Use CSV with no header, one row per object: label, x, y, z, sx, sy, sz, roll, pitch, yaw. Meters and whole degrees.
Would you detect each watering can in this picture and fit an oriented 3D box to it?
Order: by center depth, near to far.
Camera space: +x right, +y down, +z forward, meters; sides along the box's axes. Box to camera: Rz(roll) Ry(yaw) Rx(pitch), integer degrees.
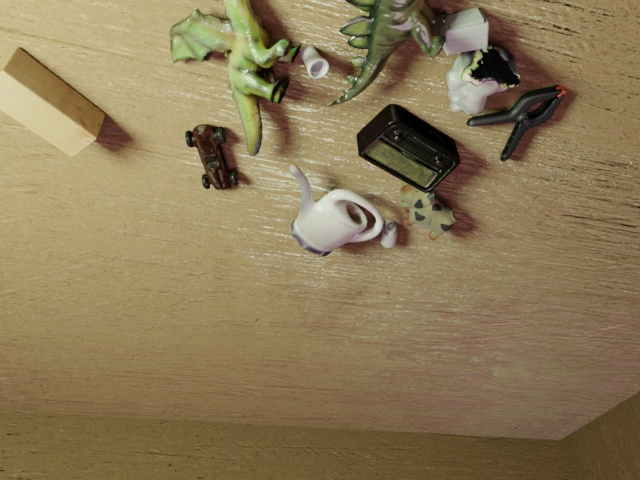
watering can,0.004,-0.067,1.331,0.344,0.106,0.221,27,131,-33

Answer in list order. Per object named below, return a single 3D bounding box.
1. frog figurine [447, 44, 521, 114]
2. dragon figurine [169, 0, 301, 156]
frog figurine,0.333,-0.335,1.081,0.137,0.123,0.158,-12,175,-3
dragon figurine,-0.180,-0.354,1.024,0.242,0.125,0.401,25,132,-5
